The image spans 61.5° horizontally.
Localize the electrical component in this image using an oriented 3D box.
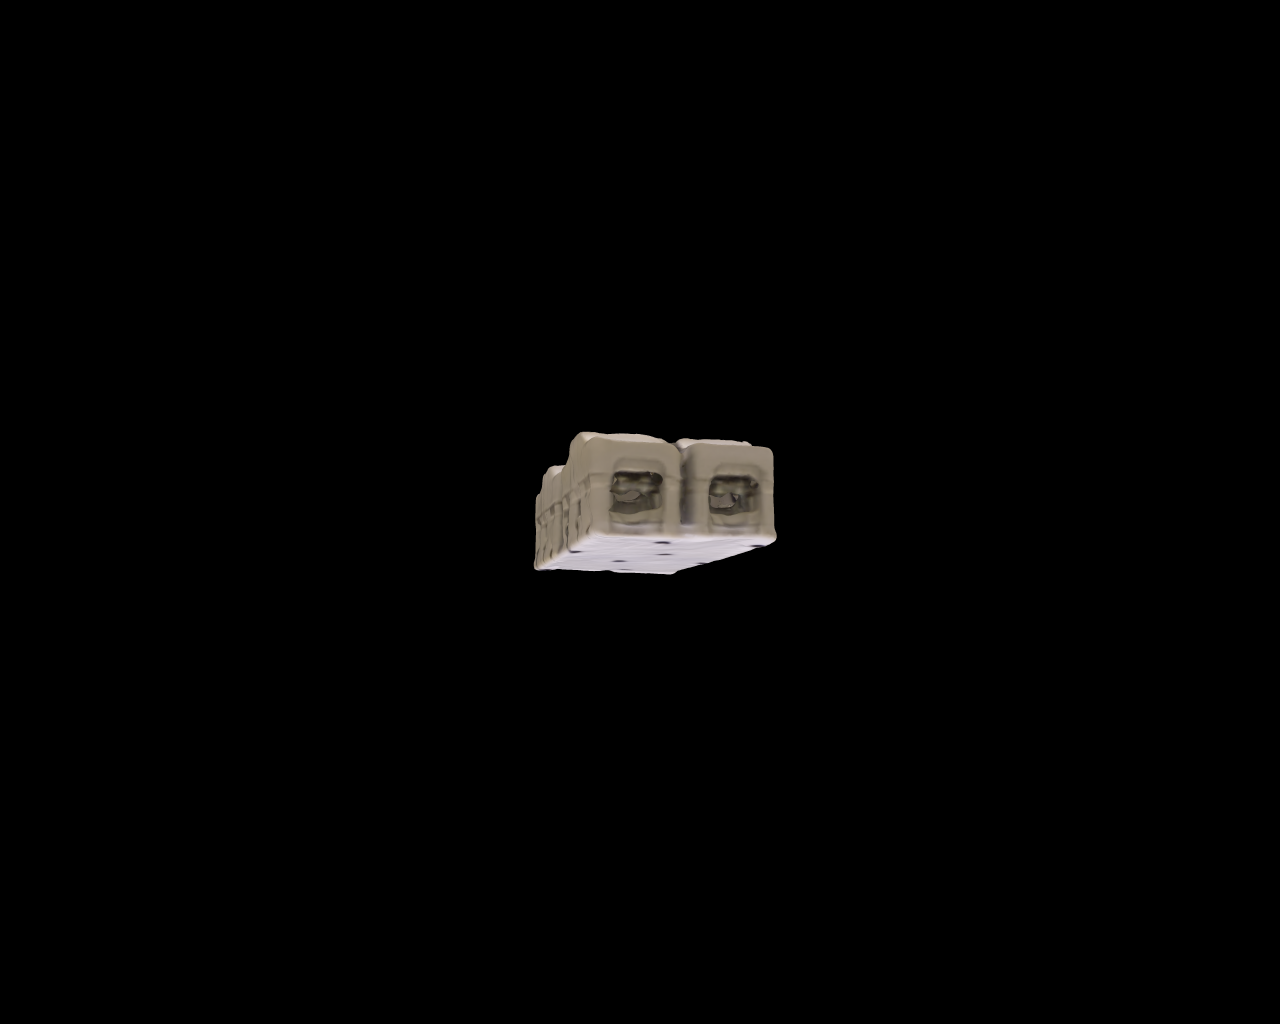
[{"bbox_3d":[0.001,-0.003,0.650,0.105,0.060,0.186,3,-9,-15],"label":"electrical component"}]
